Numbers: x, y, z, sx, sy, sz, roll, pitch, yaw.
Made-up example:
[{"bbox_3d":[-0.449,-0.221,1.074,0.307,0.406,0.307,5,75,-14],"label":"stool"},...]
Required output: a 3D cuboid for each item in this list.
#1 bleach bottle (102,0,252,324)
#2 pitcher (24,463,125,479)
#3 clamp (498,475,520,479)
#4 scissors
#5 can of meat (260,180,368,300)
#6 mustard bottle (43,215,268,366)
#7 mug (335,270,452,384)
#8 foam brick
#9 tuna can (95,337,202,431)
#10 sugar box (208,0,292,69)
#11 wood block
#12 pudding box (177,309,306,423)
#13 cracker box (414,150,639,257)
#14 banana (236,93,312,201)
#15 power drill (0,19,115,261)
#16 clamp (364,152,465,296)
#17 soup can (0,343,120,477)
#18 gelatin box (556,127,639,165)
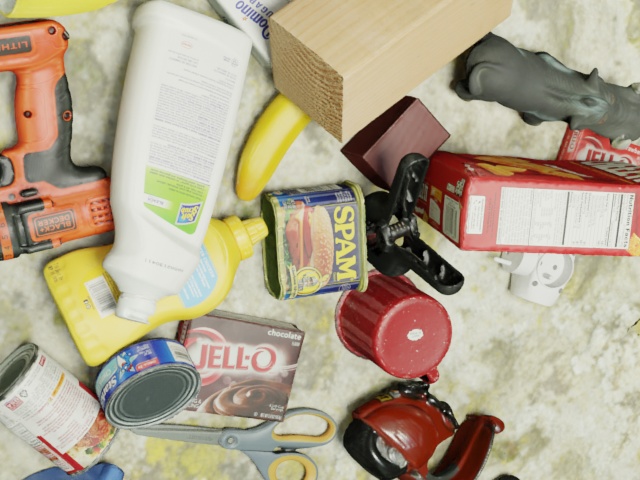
[{"bbox_3d":[-0.130,-0.059,0.867,0.102,0.068,0.251,17,80,-25],"label":"bleach bottle"},{"bbox_3d":[-0.205,0.293,0.857,0.144,0.243,0.149,-10,100,-15],"label":"pitcher"},{"bbox_3d":[0.121,0.343,1.109,0.209,0.036,0.164,-10,104,-20],"label":"clamp"},{"bbox_3d":[-0.079,0.205,1.011,0.201,0.016,0.096,-5,104,-20],"label":"scissors"},{"bbox_3d":[-0.006,0.001,0.970,0.083,0.057,0.102,-7,105,-18],"label":"can of meat"},{"bbox_3d":[-0.133,0.027,0.921,0.191,0.058,0.096,-26,84,-15],"label":"mustard bottle"},{"bbox_3d":[0.077,0.091,1.009,0.093,0.082,0.117,-35,112,-11],"label":"mug"},{"bbox_3d":[0.069,-0.089,0.980,0.078,0.053,0.051,-46,114,-5],"label":"foam brick"},{"bbox_3d":[-0.146,0.122,0.904,0.086,0.034,0.086,-21,144,-16],"label":"tuna can"},{"bbox_3d":[-0.010,-0.240,0.918,0.176,0.048,0.093,-43,116,-4],"label":"sugar box"},{"bbox_3d":[0.064,-0.189,0.900,0.206,0.090,0.091,-39,155,-19],"label":"wood block"},{"bbox_3d":[-0.079,0.113,0.977,0.113,0.039,0.090,11,98,-23],"label":"pudding box"},{"bbox_3d":[0.207,-0.036,0.965,0.213,0.164,0.072,2,102,-10],"label":"cracker box"},{"bbox_3d":[-0.006,-0.115,0.952,0.197,0.037,0.069,-36,109,-10],"label":"banana"},{"bbox_3d":[-0.256,-0.076,0.855,0.184,0.057,0.188,-15,110,-22],"label":"power drill"},{"bbox_3d":[0.067,-0.017,0.935,0.039,0.172,0.120,-12,98,-23],"label":"clamp"},{"bbox_3d":[-0.229,0.145,0.910,0.068,0.069,0.102,-46,113,-6],"label":"soup can"},{"bbox_3d":[0.281,-0.071,1.079,0.089,0.030,0.073,16,96,-24],"label":"gelatin box"}]
